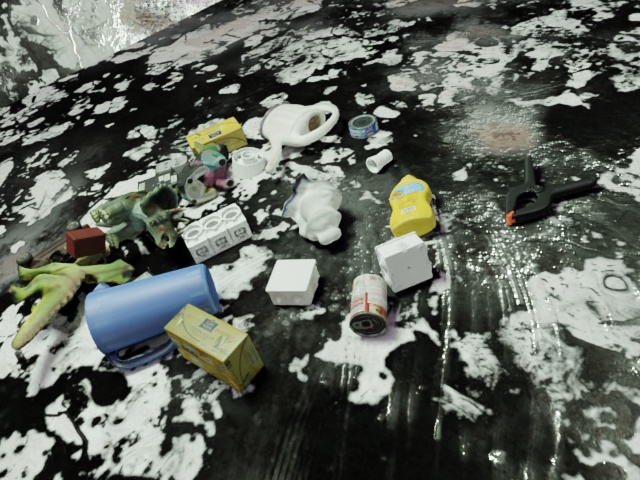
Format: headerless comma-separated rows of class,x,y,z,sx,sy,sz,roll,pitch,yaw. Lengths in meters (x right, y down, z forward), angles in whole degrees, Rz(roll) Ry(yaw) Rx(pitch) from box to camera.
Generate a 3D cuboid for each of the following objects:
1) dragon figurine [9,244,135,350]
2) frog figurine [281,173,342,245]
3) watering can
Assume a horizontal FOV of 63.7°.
dragon figurine,-0.551,0.099,1.178,0.244,0.120,0.417,-18,31,-15
frog figurine,0.004,-0.059,1.178,0.161,0.137,0.121,40,2,28
watering can,-0.097,-0.317,1.518,0.226,0.102,0.353,20,51,38
